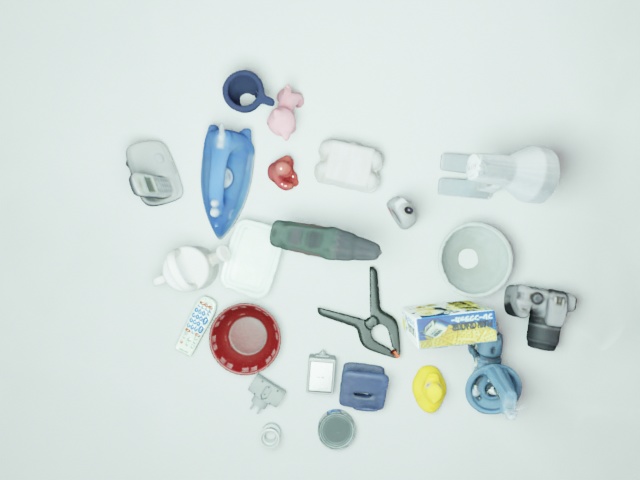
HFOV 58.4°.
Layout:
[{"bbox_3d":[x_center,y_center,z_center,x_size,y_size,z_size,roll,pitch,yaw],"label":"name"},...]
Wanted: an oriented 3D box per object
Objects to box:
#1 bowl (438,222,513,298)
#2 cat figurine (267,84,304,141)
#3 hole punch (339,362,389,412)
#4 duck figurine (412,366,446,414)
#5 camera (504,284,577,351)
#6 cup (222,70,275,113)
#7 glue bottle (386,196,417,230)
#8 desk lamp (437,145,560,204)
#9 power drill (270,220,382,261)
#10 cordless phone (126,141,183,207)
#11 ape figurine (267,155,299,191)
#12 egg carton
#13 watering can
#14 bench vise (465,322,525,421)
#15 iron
[{"bbox_3d":[0.341,0.045,1.289,0.167,0.074,0.167,0,89,0],"label":"bowl"},{"bbox_3d":[-0.080,-0.282,1.271,0.067,0.117,0.128,12,89,1],"label":"cat figurine"},{"bbox_3d":[0.099,0.333,1.278,0.108,0.091,0.101,6,89,0],"label":"hole punch"},{"bbox_3d":[0.249,0.340,1.281,0.077,0.086,0.105,1,89,0],"label":"duck figurine"},{"bbox_3d":[0.489,0.174,1.275,0.143,0.101,0.137,9,89,0],"label":"camera"},{"bbox_3d":[-0.153,-0.319,1.283,0.117,0.095,0.092,20,89,0],"label":"cup"},{"bbox_3d":[0.182,-0.062,1.241,0.037,0.173,0.078,-35,89,0],"label":"glue bottle"},{"bbox_3d":[0.373,-0.139,1.222,0.203,0.213,0.118,4,89,0],"label":"desk lamp"},{"bbox_3d":[0.011,0.004,1.223,0.229,0.208,0.076,9,89,0],"label":"power drill"},{"bbox_3d":[-0.374,-0.149,1.236,0.094,0.185,0.148,-23,89,0],"label":"cordless phone"},{"bbox_3d":[-0.082,-0.154,1.283,0.076,0.092,0.078,19,89,1],"label":"ape figurine"},{"bbox_3d":[0.066,-0.168,1.294,0.150,0.069,0.107,11,89,0],"label":"egg carton"},{"bbox_3d":[-0.278,0.058,1.230,0.173,0.194,0.101,-45,89,0],"label":"watering can"},{"bbox_3d":[0.361,0.286,1.214,0.121,0.219,0.207,-18,89,0],"label":"bench vise"},{"bbox_3d":[-0.216,-0.130,1.258,0.118,0.141,0.258,5,89,0],"label":"iron"}]
